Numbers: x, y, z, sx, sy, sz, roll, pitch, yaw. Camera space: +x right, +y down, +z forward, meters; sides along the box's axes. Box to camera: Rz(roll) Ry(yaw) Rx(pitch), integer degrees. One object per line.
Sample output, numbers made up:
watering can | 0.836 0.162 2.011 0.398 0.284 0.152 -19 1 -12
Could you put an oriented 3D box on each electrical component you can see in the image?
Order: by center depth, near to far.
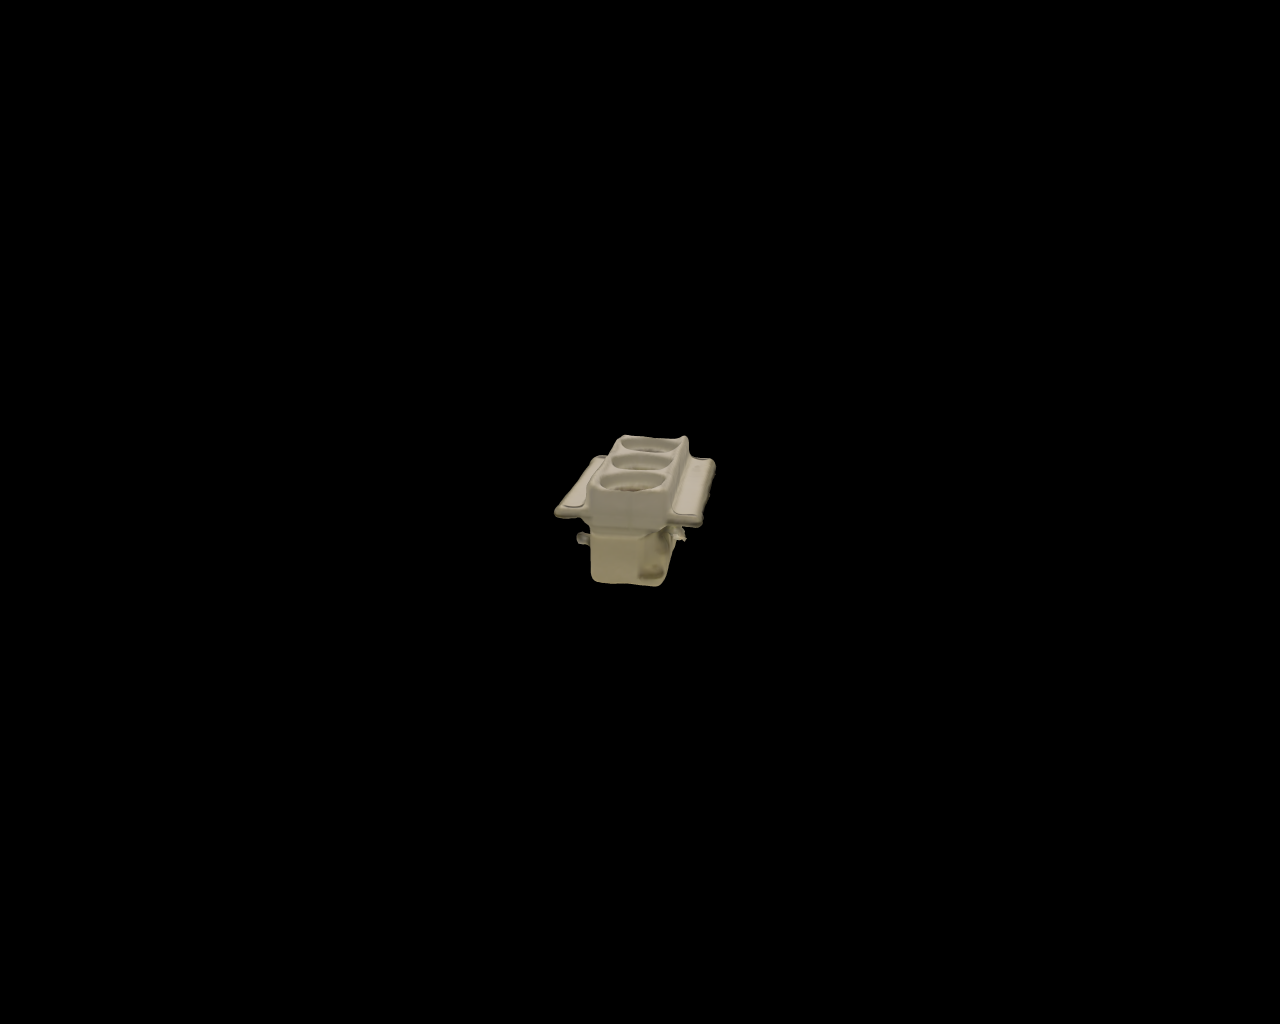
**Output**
electrical component | 0.001 -0.003 0.650 0.079 0.063 0.121 2 18 7
